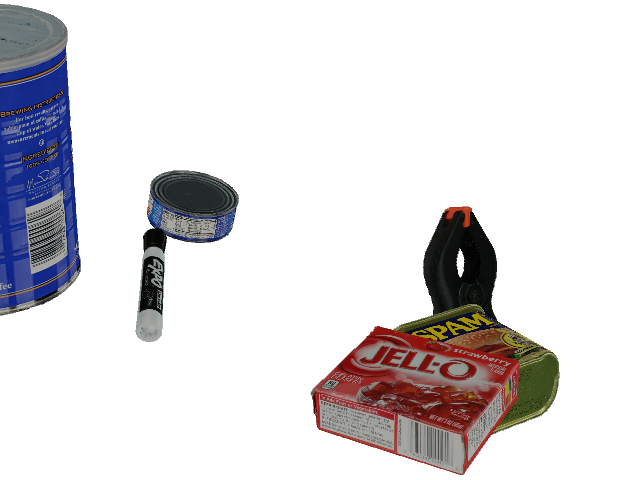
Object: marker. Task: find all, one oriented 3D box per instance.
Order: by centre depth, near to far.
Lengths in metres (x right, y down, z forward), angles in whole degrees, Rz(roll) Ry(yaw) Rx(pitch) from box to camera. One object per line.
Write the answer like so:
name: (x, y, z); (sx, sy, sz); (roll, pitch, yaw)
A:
marker: (-0.127, 0.030, 0.807); (0.020, 0.020, 0.121); (0, 37, -6)

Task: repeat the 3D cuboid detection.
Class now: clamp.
clamp: (0.122, 0.058, 0.968); (0.120, 0.171, 0.039); (-16, 6, -41)

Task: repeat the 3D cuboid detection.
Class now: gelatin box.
gelatin box: (0.051, 0.082, 0.569); (0.089, 0.030, 0.073); (13, 30, 29)

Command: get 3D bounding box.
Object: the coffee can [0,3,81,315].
coffee can: (-0.184, -0.045, 0.571); (0.103, 0.140, 0.103); (2, 28, -1)

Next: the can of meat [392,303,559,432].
can of meat: (0.107, 0.094, 0.760); (0.101, 0.057, 0.084); (-13, 27, -33)

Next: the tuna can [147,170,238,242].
tuna can: (-0.124, -0.033, 1.031); (0.086, 0.034, 0.086); (11, 29, -6)
